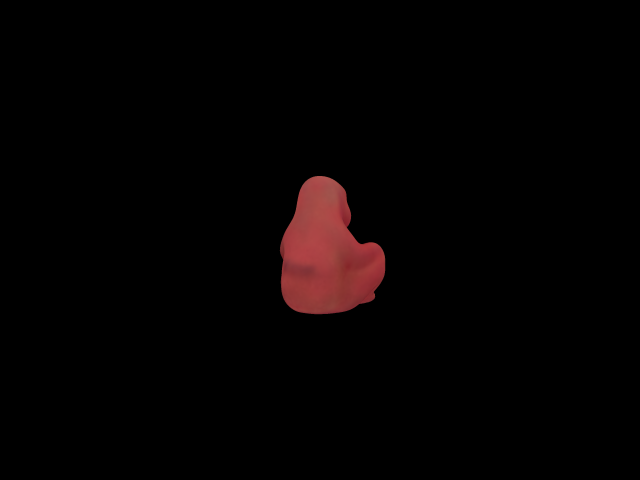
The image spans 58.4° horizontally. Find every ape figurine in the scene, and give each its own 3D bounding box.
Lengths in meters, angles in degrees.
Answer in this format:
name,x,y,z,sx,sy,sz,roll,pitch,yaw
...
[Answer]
name,x,y,z,sx,sy,sz,roll,pitch,yaw
ape figurine,0.004,0.001,0.400,0.077,0.092,0.076,7,11,39
